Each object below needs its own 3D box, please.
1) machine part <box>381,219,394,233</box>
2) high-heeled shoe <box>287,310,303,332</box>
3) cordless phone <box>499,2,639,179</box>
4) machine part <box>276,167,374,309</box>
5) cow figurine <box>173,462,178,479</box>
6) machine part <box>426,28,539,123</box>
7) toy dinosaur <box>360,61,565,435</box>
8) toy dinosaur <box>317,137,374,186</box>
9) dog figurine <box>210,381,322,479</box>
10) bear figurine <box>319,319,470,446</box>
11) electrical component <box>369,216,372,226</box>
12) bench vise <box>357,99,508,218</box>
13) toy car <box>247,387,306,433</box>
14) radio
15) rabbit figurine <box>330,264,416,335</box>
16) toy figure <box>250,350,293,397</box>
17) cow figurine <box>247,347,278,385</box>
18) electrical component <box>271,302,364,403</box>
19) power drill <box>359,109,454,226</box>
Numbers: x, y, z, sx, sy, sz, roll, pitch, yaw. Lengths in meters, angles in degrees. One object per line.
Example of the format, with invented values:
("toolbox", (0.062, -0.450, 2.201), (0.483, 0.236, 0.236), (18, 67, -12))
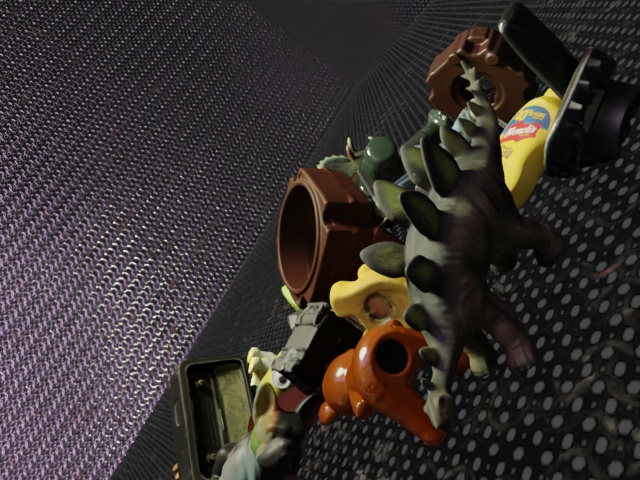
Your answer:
("machine part", (0.109, -0.004, 1.121), (0.139, 0.039, 0.084), (-42, 25, 41))
("high-heeled shoe", (-0.007, 0.194, 1.039), (0.248, 0.086, 0.145), (95, 161, -66))
("cordless phone", (0.264, -0.174, 0.612), (0.146, 0.184, 0.089), (-59, 17, -19))
("machine part", (-0.002, -0.003, 0.873), (0.202, 0.087, 0.200), (-121, 39, -54))
("cow figurine", (-0.203, 0.444, 0.970), (0.195, 0.127, 0.085), (-44, 8, -20))
("machine part", (0.264, -0.255, 0.881), (0.179, 0.179, 0.056), (-35, 27, 60))
("toy dinosaur", (0.158, -0.023, 0.581), (0.105, 0.198, 0.471), (-37, 23, 48))
("toy dinosaur", (0.044, -0.104, 1.279), (0.131, 0.192, 0.405), (-59, 13, -26))
("dog figurine", (-0.075, 0.288, 0.748), (0.192, 0.108, 0.219), (-116, 46, -74))
("bear figurine", (0.074, 0.176, 0.641), (0.120, 0.132, 0.195), (-61, -5, -31))
("electrical component", (0.054, -0.037, 0.961), (0.048, 0.075, 0.119), (-49, -17, -14))
("bench vise", (0.182, -0.111, 0.842), (0.240, 0.129, 0.223), (-33, -8, -28))
("toy car", (-0.038, 0.265, 0.864), (0.202, 0.053, 0.089), (-37, 31, 22))
("radio", (-0.179, 0.315, 0.918), (0.073, 0.131, 0.230), (-56, 41, 37))
("rabbit figurine", (0.108, 0.060, 0.772), (0.162, 0.122, 0.173), (-48, -5, 20))
("toy figure", (-0.079, 0.272, 0.974), (0.180, 0.082, 0.089), (-59, 31, 28))
("cow figurine", (-0.114, 0.305, 1.060), (0.068, 0.098, 0.167), (-138, 64, -75))
("electrical component", (0.014, 0.169, 0.766), (0.058, 0.134, 0.115), (-9, 46, 54))
("power drill", (0.158, -0.137, 1.008), (0.207, 0.086, 0.231), (-32, -27, -6))
